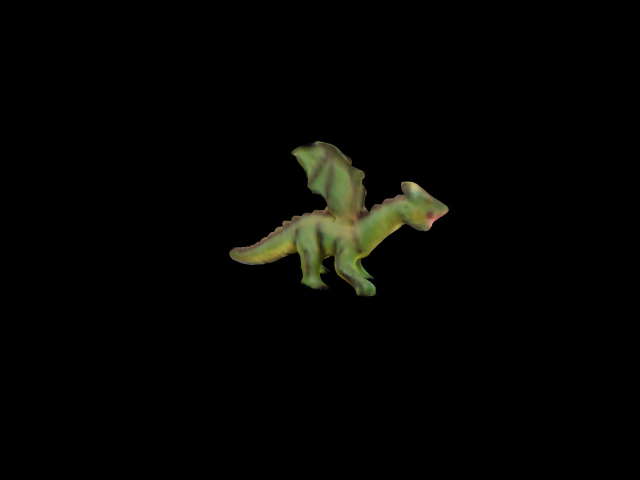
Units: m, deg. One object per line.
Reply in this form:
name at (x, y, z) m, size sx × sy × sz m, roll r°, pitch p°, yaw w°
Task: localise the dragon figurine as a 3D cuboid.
dragon figurine at (0.003, -0.043, 0.850) m, size 0.411 × 0.240 × 0.123 m, roll 8°, pitch 17°, yaw 26°
